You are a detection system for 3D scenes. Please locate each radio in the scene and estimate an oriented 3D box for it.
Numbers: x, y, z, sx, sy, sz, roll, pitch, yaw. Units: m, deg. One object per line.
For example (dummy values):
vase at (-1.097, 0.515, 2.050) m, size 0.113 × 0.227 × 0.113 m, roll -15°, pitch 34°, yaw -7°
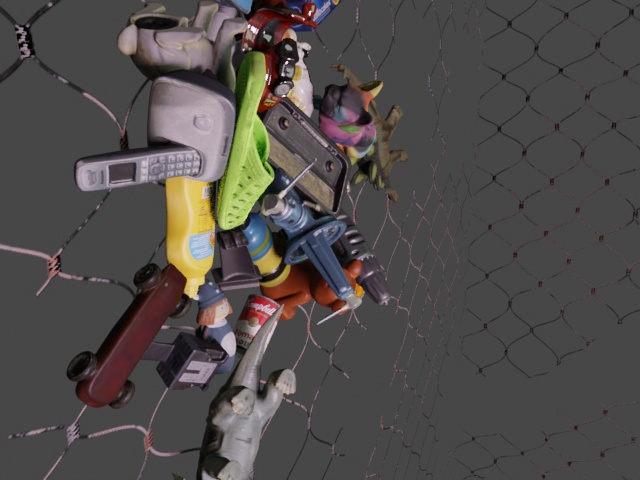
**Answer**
radio at (-0.043, -0.144, 0.948) m, size 0.229 × 0.073 × 0.131 m, roll 39°, pitch 60°, yaw -41°

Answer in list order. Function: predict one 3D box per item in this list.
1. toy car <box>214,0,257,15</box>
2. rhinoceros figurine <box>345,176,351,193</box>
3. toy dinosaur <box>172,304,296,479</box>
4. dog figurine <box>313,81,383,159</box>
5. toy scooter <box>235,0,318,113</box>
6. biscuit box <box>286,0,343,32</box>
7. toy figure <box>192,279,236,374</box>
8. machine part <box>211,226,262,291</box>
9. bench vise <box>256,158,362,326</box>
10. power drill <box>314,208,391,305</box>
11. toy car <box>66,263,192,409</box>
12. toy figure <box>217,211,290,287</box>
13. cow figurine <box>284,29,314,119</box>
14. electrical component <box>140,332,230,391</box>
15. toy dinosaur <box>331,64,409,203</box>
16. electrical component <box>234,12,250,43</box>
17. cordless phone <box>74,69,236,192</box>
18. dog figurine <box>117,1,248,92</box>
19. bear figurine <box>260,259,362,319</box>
toy car at (-0.139, -0.393, 0.724) m, size 0.109 × 0.103 × 0.161 m, roll 12°, pitch 82°, yaw -72°
rhinoceros figurine at (0.002, -0.110, 1.117) m, size 0.190 × 0.073 × 0.111 m, roll -51°, pitch 141°, yaw -47°
toy dinosaur at (-0.140, 0.307, 0.849) m, size 0.131 × 0.192 × 0.405 m, roll 35°, pitch 55°, yaw -27°
dog figurine at (0.067, -0.233, 1.036) m, size 0.191 × 0.219 × 0.108 m, roll 21°, pitch 82°, yaw -26°
toy scooter at (-0.058, -0.274, 0.759) m, size 0.075 × 0.135 × 0.183 m, roll 3°, pitch 97°, yaw -43°
biscuit box at (-0.005, -0.465, 1.025) m, size 0.203 × 0.059 × 0.062 m, roll -59°, pitch 145°, yaw -39°
toy figure at (-0.167, 0.136, 0.861) m, size 0.064 × 0.058 × 0.154 m, roll -97°, pitch -177°, yaw -74°
machine part at (-0.133, 0.037, 0.849) m, size 0.138 × 0.084 × 0.039 m, roll 96°, pitch -6°, yaw -49°
bench vise at (-0.011, 0.003, 0.850) m, size 0.241 × 0.129 × 0.223 m, roll 58°, pitch -3°, yaw 15°
power drill at (0.041, 0.058, 1.074) m, size 0.086 × 0.232 × 0.207 m, roll -20°, pitch 161°, yaw -23°
toy car at (-0.245, 0.120, 0.701) m, size 0.089 × 0.053 × 0.202 m, roll 54°, pitch 53°, yaw -40°
toy figure at (-0.111, 0.013, 0.912) m, size 0.180 × 0.082 × 0.089 m, roll 57°, pitch 43°, yaw -55°
cow figurine at (-0.045, -0.300, 0.978) m, size 0.098 × 0.068 × 0.167 m, roll -50°, pitch 143°, yaw -57°
electrical component at (-0.200, 0.174, 0.780) m, size 0.075 × 0.048 × 0.119 m, roll -54°, pitch 142°, yaw 4°
toy dinosaur at (0.122, -0.248, 1.295) m, size 0.198 × 0.105 × 0.470 m, roll -60°, pitch 142°, yaw -32°
electrical component at (-0.100, -0.334, 0.885) m, size 0.078 × 0.045 × 0.102 m, roll -56°, pitch 143°, yaw -45°
cordless phone at (-0.199, -0.125, 0.635) m, size 0.184 × 0.089 × 0.146 m, roll -18°, pitch 151°, yaw -31°
dog figurine at (-0.180, -0.203, 0.719) m, size 0.172 × 0.121 × 0.190 m, roll -14°, pitch 134°, yaw -26°
bear figurine at (-0.009, 0.089, 1.007) m, size 0.131 × 0.196 × 0.120 m, roll 52°, pitch 48°, yaw -56°
